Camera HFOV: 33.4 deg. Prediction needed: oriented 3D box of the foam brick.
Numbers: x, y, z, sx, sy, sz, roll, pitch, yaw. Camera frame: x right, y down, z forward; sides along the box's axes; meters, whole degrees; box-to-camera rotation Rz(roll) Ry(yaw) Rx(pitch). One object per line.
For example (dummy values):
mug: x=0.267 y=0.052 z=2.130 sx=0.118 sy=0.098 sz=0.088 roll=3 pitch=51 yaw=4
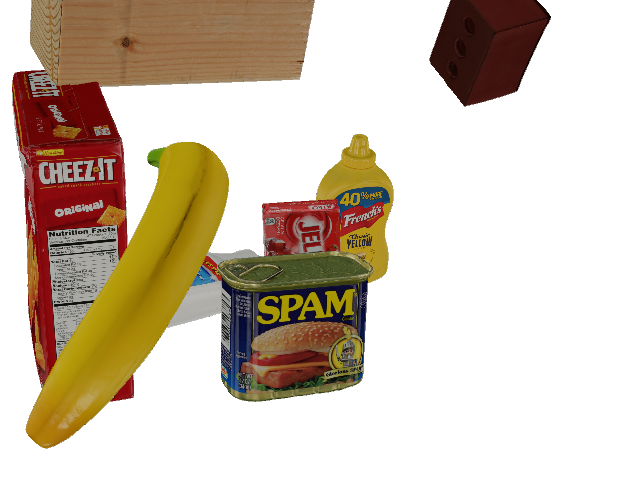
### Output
foam brick: x=0.121 y=-0.145 z=0.773 sx=0.051 sy=0.053 sz=0.078 roll=-20 pitch=-29 yaw=-24

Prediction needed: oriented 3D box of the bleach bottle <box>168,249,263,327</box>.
bleach bottle: x=-0.163 y=0.051 z=1.203 sx=0.250 sy=0.068 sz=0.103 roll=-12 pitch=36 yaw=-18

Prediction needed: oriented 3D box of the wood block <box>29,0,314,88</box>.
wood block: x=-0.119 y=-0.184 z=0.858 sx=0.205 sy=0.091 sz=0.090 roll=-6 pitch=36 yaw=-27

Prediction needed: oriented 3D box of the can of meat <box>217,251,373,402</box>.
can of meat: x=-0.018 y=0.057 z=0.722 sx=0.102 sy=0.084 sz=0.057 roll=-4 pitch=17 yaw=-21

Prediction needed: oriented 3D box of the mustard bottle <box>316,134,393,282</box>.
mustard bottle: x=0.041 y=-0.039 z=1.304 sx=0.096 sy=0.192 sz=0.058 roll=-7 pitch=30 yaw=-19

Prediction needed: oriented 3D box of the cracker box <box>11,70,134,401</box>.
cracker box: x=-0.192 y=-0.005 z=0.819 sx=0.072 sy=0.214 sz=0.164 roll=-6 pitch=28 yaw=-17

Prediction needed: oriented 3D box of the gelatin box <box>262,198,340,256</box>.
gelatin box: x=-0.018 y=0.006 z=1.017 sx=0.073 sy=0.089 sz=0.030 roll=-3 pitch=27 yaw=-4

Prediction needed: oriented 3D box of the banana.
banana: x=-0.083 y=0.012 z=0.519 sx=0.037 sy=0.197 sz=0.070 roll=36 pitch=-47 yaw=-19
